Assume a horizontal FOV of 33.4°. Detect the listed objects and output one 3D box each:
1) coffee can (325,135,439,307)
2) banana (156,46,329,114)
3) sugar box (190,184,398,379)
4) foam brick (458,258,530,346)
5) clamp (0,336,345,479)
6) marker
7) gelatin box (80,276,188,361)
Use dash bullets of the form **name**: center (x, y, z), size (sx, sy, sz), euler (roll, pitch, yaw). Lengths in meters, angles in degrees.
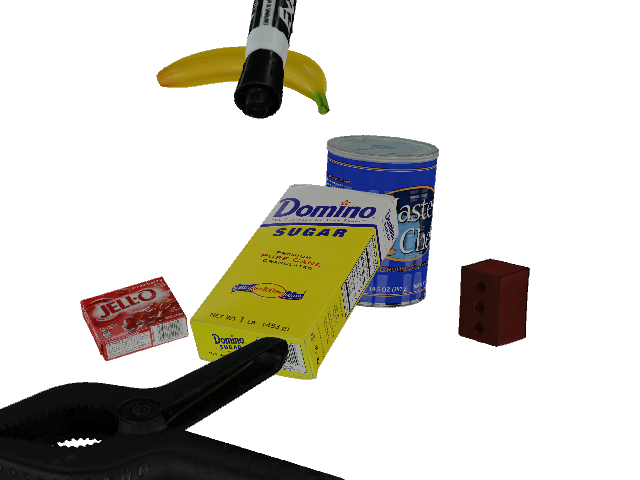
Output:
- **coffee can**: center (0.053, -0.020, 0.991), size (0.103, 0.140, 0.103), euler (3, 15, -1)
- **banana**: center (-0.074, -0.177, 1.121), size (0.198, 0.037, 0.069), euler (10, 44, 19)
- **sugar box**: center (-0.014, 0.024, 0.798), size (0.093, 0.048, 0.176), euler (8, 42, 23)
- **foam brick**: center (0.179, 0.064, 1.106), size (0.051, 0.078, 0.053), euler (-14, 20, -42)
- **clamp**: center (-0.095, 0.103, 0.595), size (0.210, 0.036, 0.164), euler (0, 24, -9)
- **marker**: center (-0.020, -0.095, 0.449), size (0.020, 0.121, 0.020), euler (3, -42, 3)
- **gelatin box**: center (-0.186, 0.077, 1.062), size (0.089, 0.030, 0.073), euler (-16, 37, -20)
